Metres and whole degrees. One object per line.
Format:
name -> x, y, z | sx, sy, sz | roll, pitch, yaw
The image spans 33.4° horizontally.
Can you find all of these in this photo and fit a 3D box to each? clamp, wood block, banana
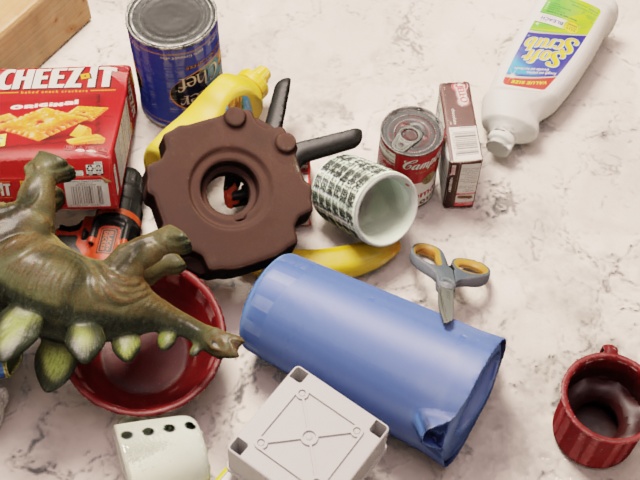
clamp -> -0.051, -0.106, 1.182 | 0.171, 0.039, 0.120 | -36, 63, -20
wood block -> -0.383, -0.254, 1.284 | 0.091, 0.090, 0.205 | 29, 62, 19
banana -> -0.013, 0.017, 1.140 | 0.198, 0.037, 0.069 | 6, 58, 3

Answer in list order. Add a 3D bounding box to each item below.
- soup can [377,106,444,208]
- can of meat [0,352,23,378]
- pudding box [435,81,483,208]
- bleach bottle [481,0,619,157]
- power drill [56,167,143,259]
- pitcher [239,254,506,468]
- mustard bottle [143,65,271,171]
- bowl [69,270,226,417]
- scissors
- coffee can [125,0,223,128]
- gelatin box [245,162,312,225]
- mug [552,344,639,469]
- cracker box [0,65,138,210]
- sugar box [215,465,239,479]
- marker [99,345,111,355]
soup can -> 0.097, -0.089, 1.171 | 0.068, 0.102, 0.068 | 0, 57, 0
can of meat -> -0.341, 0.106, 1.045 | 0.084, 0.102, 0.057 | -4, 97, -7
pudding box -> 0.152, -0.106, 1.190 | 0.039, 0.090, 0.113 | -2, 57, 0
bleach bottle -> 0.265, -0.196, 1.268 | 0.103, 0.068, 0.250 | 23, 62, 14
power drill -> -0.287, -0.010, 1.145 | 0.187, 0.057, 0.184 | 3, 51, 3
pitcher -> 0.053, 0.104, 1.041 | 0.243, 0.149, 0.145 | 25, 77, 19
mustard bottle -> -0.117, -0.131, 1.201 | 0.058, 0.096, 0.191 | 30, 62, 19
bowl -> -0.174, 0.102, 1.054 | 0.162, 0.055, 0.162 | 2, 65, -5
scissors -> 0.143, 0.048, 1.072 | 0.096, 0.016, 0.202 | 10, 19, -13
coffee can -> -0.163, -0.209, 1.225 | 0.103, 0.140, 0.103 | 0, 57, -1
gelatin box -> -0.046, -0.058, 1.194 | 0.073, 0.030, 0.089 | -2, 57, 0
mug -> 0.271, 0.157, 1.024 | 0.093, 0.081, 0.117 | 8, 57, 5
cracker box -> -0.293, -0.116, 1.166 | 0.164, 0.072, 0.213 | -2, 36, -2
sugar box -> -0.049, 0.240, 0.991 | 0.093, 0.048, 0.176 | 34, 59, 19
marker -> -0.190, 0.097, 1.098 | 0.121, 0.020, 0.020 | -30, 62, -18
